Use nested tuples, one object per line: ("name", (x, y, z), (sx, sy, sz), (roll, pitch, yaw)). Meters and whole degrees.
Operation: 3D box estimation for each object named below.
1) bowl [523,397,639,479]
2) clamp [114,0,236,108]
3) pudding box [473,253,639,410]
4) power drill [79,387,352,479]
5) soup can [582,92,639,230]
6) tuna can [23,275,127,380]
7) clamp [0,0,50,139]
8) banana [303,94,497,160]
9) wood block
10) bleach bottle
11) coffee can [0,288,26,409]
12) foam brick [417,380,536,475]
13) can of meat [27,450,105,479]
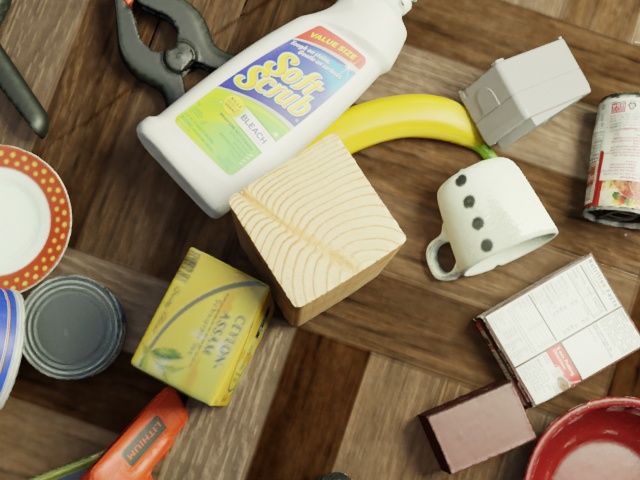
("bowl", (0.237, 0.208, 0.864), (0.162, 0.055, 0.162), (0, 82, -2))
("clamp", (-0.122, -0.142, 0.913), (0.171, 0.039, 0.120), (40, 78, 2))
("pudding box", (0.199, 0.076, 0.891), (0.113, 0.039, 0.090), (-28, 83, -7))
("power drill", (-0.077, 0.204, 0.823), (0.187, 0.057, 0.184), (44, 55, -1))
("soup can", (0.262, -0.066, 0.898), (0.068, 0.068, 0.102), (10, 81, 0))
("tuna can", (-0.204, 0.073, 0.882), (0.086, 0.034, 0.086), (0, 82, -2))
("clamp", (-0.322, -0.177, 0.912), (0.164, 0.036, 0.210), (-8, 80, -2))
("banana", (0.054, -0.088, 0.910), (0.197, 0.037, 0.069), (-7, 81, -2))
("wood block", (-0.006, 0.002, 0.811), (0.090, 0.206, 0.091), (-32, 84, -6))
("bleach bottle", (-0.024, -0.134, 0.877), (0.250, 0.068, 0.102), (-43, 90, -10))
("coffee can", (-0.310, 0.074, 0.816), (0.140, 0.103, 0.103), (15, 80, -31))
("foam brick", (0.128, 0.152, 0.870), (0.078, 0.053, 0.051), (-22, 83, -5))
("can of meat", (-0.195, 0.221, 0.850), (0.102, 0.057, 0.084), (-21, 85, -4))
